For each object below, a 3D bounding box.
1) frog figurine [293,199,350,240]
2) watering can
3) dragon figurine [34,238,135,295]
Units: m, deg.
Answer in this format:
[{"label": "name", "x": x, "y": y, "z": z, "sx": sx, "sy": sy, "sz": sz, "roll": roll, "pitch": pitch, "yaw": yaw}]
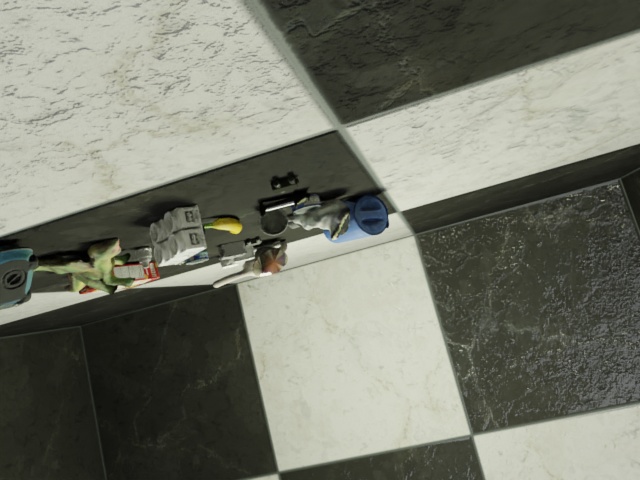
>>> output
[{"label": "frog figurine", "x": 0.005, "y": -0.077, "z": 1.529, "sx": 0.140, "sy": 0.160, "sz": 0.120, "roll": -47, "pitch": 158, "yaw": -45}, {"label": "watering can", "x": -0.268, "y": 0.109, "z": 2.111, "sx": 0.351, "sy": 0.103, "sz": 0.224, "roll": -34, "pitch": -165, "yaw": -19}, {"label": "dragon figurine", "x": -0.684, "y": 0.080, "z": 1.449, "sx": 0.407, "sy": 0.124, "sz": 0.240, "roll": -20, "pitch": 153, "yaw": 26}]
